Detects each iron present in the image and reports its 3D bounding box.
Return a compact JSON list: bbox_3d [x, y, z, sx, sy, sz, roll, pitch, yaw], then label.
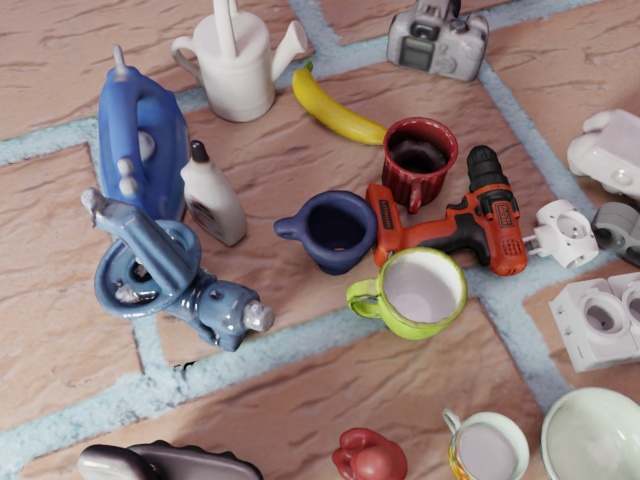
[{"bbox_3d":[-0.226,-0.106,0.702,0.118,0.141,0.258,-10,62,-6],"label":"iron"}]

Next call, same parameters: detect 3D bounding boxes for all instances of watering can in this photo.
[{"bbox_3d":[-0.107,-0.259,0.757,0.173,0.194,0.100,-20,63,-11],"label":"watering can"}]

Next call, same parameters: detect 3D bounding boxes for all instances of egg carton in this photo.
[{"bbox_3d":[0.407,-0.105,0.753,0.150,0.069,0.107,32,66,15],"label":"egg carton"}]

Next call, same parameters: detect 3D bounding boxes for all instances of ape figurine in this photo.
[{"bbox_3d":[0.050,0.220,0.557,0.076,0.092,0.078,2,61,0],"label":"ape figurine"}]

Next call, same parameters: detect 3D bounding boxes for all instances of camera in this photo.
[{"bbox_3d":[0.184,-0.327,0.853,0.143,0.101,0.137,17,62,8],"label":"camera"}]

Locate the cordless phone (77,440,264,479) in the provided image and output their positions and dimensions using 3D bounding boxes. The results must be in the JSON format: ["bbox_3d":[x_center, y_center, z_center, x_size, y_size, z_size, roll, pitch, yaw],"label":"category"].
[{"bbox_3d":[-0.125,0.222,0.500,0.147,0.185,0.094,5,61,2],"label":"cordless phone"}]

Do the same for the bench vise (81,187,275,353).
[{"bbox_3d":[-0.145,0.023,0.588,0.207,0.220,0.121,5,61,2],"label":"bench vise"}]

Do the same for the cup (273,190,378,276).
[{"bbox_3d":[0.006,0.002,0.673,0.117,0.095,0.091,-1,61,-1],"label":"cup"}]

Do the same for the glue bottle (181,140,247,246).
[{"bbox_3d":[-0.128,-0.059,0.660,0.078,0.173,0.037,32,66,16],"label":"glue bottle"}]
